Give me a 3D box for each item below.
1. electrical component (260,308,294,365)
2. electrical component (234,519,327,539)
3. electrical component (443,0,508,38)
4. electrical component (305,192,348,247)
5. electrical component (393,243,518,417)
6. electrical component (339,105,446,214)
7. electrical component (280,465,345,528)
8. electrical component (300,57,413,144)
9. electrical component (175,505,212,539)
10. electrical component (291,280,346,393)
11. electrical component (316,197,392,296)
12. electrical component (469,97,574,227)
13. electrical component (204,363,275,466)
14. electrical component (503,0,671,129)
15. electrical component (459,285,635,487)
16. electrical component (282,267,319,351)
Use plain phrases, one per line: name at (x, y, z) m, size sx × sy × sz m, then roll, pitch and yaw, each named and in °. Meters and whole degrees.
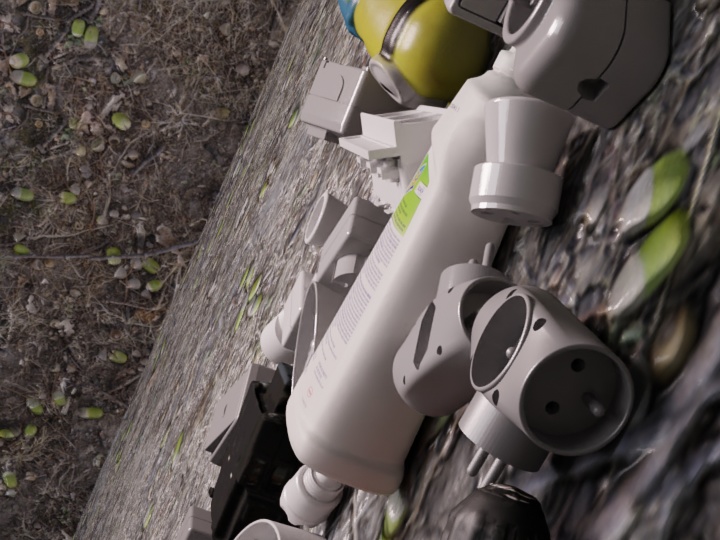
electrical component at (-0.056, 0.054, 0.942) m, size 0.081 × 0.043 × 0.043 m, roll 139°, pitch 150°, yaw -64°
electrical component at (-0.055, 0.211, 0.685) m, size 0.099 × 0.064 × 0.099 m, roll -44°, pitch 29°, yaw 32°
electrical component at (0.098, -0.192, 0.657) m, size 0.061 × 0.062 × 0.096 m, roll -94°, pitch 28°, yaw -63°
electrical component at (-0.011, -0.032, 0.866) m, size 0.045 × 0.055 × 0.045 m, roll -158°, pitch 90°, yaw -78°
electrical component at (0.054, 0.023, 0.527) m, size 0.077 × 0.043 × 0.079 m, roll 131°, pitch 157°, yaw -56°
electrical component at (0.035, -0.071, 0.700) m, size 0.121 × 0.079 × 0.063 m, roll -131°, pitch 34°, yaw -76°
electrical component at (-0.026, 0.139, 0.694) m, size 0.061 × 0.035 × 0.035 m, roll -55°, pitch 18°, yaw 39°
electrical component at (0.010, -0.119, 0.852) m, size 0.062 × 0.096 × 0.061 m, roll 25°, pitch 95°, yaw 48°
electrical component at (-0.108, 0.227, 0.822) m, size 0.076 × 0.066 × 0.047 m, roll -114°, pitch 47°, yaw -73°
electrical component at (-0.020, 0.064, 0.724) m, size 0.099 × 0.064 × 0.099 m, roll -158°, pitch 90°, yaw -78°
electrical component at (0.000, 0.000, 0.785) m, size 0.065 × 0.047 × 0.076 m, roll 125°, pitch 161°, yaw -47°
electrical component at (0.079, -0.052, 0.530) m, size 0.045 × 0.045 × 0.055 m, roll 166°, pitch 116°, yaw -75°
electrical component at (-0.088, 0.125, 0.914) m, size 0.096 × 0.061 × 0.061 m, roll 124°, pitch 162°, yaw -46°
electrical component at (0.107, -0.122, 0.509) m, size 0.053 × 0.059 × 0.095 m, roll 128°, pitch 159°, yaw -53°
electrical component at (0.064, 0.052, 0.425) m, size 0.079 × 0.044 × 0.077 m, roll -61°, pitch 13°, yaw 10°
electrical component at (-0.026, 0.023, 0.855) m, size 0.065 × 0.047 × 0.076 m, roll -94°, pitch 28°, yaw -63°
